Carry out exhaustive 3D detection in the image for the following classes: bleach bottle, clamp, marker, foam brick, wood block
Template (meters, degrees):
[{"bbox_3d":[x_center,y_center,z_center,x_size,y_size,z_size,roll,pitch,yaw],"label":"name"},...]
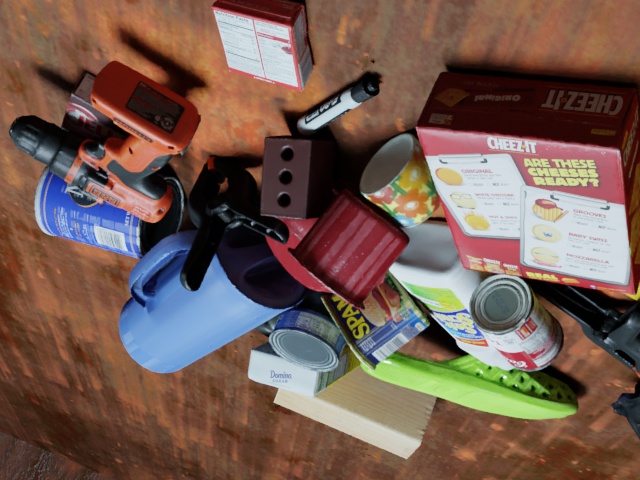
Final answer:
[{"bbox_3d":[0.167,0.074,1.158,0.103,0.068,0.250,10,154,40],"label":"bleach bottle"},{"bbox_3d":[0.287,0.084,1.087,0.165,0.036,0.209,30,173,42],"label":"clamp"},{"bbox_3d":[0.016,-0.121,0.966,0.020,0.020,0.121,34,152,-20],"label":"marker"},{"bbox_3d":[-0.105,-0.021,1.101,0.039,0.120,0.171,62,179,-38],"label":"clamp"},{"bbox_3d":[-0.021,-0.061,1.028,0.053,0.078,0.051,6,-173,28],"label":"foam brick"},{"bbox_3d":[0.051,0.217,1.494,0.206,0.090,0.090,23,154,2],"label":"wood block"}]

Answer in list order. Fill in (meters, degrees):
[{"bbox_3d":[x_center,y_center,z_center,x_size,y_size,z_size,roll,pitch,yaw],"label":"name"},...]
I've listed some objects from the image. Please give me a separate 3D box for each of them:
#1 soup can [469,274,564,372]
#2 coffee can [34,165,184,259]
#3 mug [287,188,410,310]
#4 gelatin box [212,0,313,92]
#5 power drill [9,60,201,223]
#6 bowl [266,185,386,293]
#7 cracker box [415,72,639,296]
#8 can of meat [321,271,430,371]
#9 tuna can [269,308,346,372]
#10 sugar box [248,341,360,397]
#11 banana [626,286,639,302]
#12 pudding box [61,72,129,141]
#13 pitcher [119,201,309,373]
[{"bbox_3d":[0.199,0.084,1.079,0.069,0.068,0.102,5,157,33],"label":"soup can"},{"bbox_3d":[-0.244,-0.040,1.241,0.140,0.102,0.103,14,153,19],"label":"coffee can"},{"bbox_3d":[0.035,0.009,1.012,0.093,0.081,0.117,42,-174,32],"label":"mug"},{"bbox_3d":[-0.047,-0.172,0.910,0.073,0.030,0.089,18,153,16],"label":"gelatin box"},{"bbox_3d":[-0.213,-0.103,1.072,0.184,0.057,0.188,28,150,-14],"label":"power drill"},{"bbox_3d":[-0.007,0.001,1.113,0.162,0.055,0.162,40,156,22],"label":"bowl"},{"bbox_3d":[0.188,-0.045,0.907,0.164,0.072,0.213,9,150,26],"label":"cracker box"},{"bbox_3d":[0.062,0.078,1.172,0.057,0.084,0.102,45,-170,-48],"label":"can of meat"},{"bbox_3d":[-0.014,0.116,1.237,0.086,0.033,0.086,17,147,11],"label":"tuna can"},{"bbox_3d":[-0.014,0.151,1.366,0.093,0.048,0.176,13,-167,21],"label":"sugar box"},{"bbox_3d":[0.294,0.040,1.016,0.197,0.037,0.070,31,153,-13],"label":"banana"},{"bbox_3d":[-0.216,-0.119,1.139,0.113,0.039,0.090,27,152,-9],"label":"pudding box"},{"bbox_3d":[-0.139,0.062,1.232,0.149,0.144,0.243,50,131,-5],"label":"pitcher"}]
